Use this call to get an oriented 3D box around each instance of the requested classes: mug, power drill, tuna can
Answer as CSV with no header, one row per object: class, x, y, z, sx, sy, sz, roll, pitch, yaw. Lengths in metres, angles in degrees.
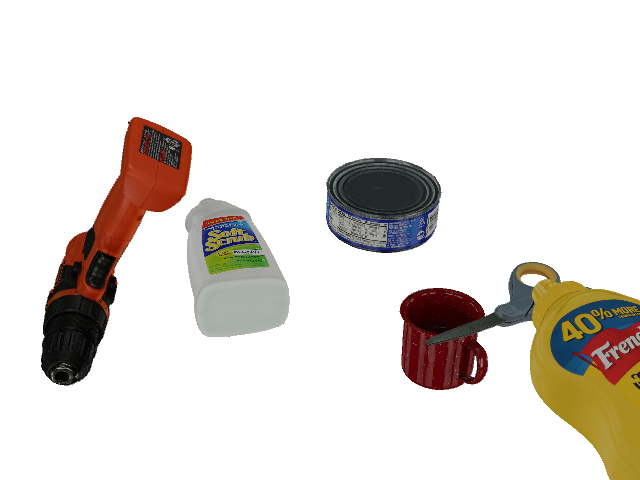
mug,0.141,0.117,1.183,0.093,0.081,0.117,-23,39,-34
power drill,-0.172,0.006,0.874,0.057,0.188,0.184,25,28,-20
tuna can,0.047,-0.027,0.804,0.086,0.034,0.086,1,34,-1

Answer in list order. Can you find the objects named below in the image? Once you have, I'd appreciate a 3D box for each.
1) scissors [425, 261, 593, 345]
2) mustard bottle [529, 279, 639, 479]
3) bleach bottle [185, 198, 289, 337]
scissors,0.158,0.054,0.936,0.201,0.016,0.096,-4,33,-25
mustard bottle,0.178,0.080,0.619,0.096,0.058,0.192,-16,34,-14
bleach bottle,-0.111,0.015,1.194,0.102,0.068,0.251,-6,27,-15
